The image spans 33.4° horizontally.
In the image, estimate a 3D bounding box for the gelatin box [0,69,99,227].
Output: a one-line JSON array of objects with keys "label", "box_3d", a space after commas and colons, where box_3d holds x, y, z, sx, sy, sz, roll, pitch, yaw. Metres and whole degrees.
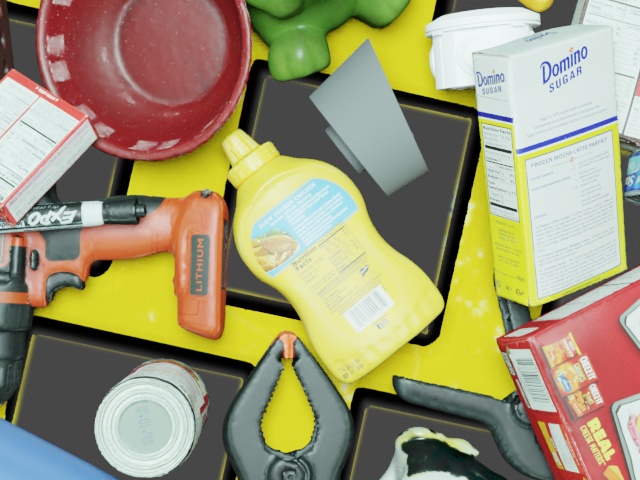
[{"label": "gelatin box", "box_3d": [-0.207, -0.062, 0.720, 0.073, 0.030, 0.089, 31, 70, 20]}]

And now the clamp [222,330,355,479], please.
[{"label": "clamp", "box_3d": [-0.032, 0.173, 0.767, 0.164, 0.036, 0.210, -7, 91, -6]}]

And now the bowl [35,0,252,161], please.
[{"label": "bowl", "box_3d": [-0.115, -0.138, 0.747, 0.162, 0.055, 0.162, 3, 101, 16]}]

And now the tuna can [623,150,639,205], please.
[{"label": "tuna can", "box_3d": [0.259, -0.040, 0.752, 0.086, 0.086, 0.034, 9, 87, -1]}]

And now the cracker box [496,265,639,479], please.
[{"label": "cracker box", "box_3d": [0.250, 0.097, 0.740, 0.213, 0.072, 0.164, -25, 91, -15]}]

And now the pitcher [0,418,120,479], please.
[{"label": "pitcher", "box_3d": [-0.251, 0.182, 0.728, 0.243, 0.149, 0.145, 26, 74, -4]}]

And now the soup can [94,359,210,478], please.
[{"label": "soup can", "box_3d": [-0.113, 0.121, 0.734, 0.068, 0.102, 0.068, 0, 90, -1]}]

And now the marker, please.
[{"label": "marker", "box_3d": [-0.178, -0.016, 0.722, 0.121, 0.020, 0.020, -4, 89, 1]}]

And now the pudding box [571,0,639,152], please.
[{"label": "pudding box", "box_3d": [0.222, -0.125, 0.775, 0.090, 0.039, 0.113, 16, 87, 3]}]

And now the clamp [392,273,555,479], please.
[{"label": "clamp", "box_3d": [0.151, 0.107, 0.773, 0.171, 0.039, 0.120, 36, 93, -5]}]

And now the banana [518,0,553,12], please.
[{"label": "banana", "box_3d": [0.132, -0.259, 0.764, 0.037, 0.070, 0.198, -4, 92, -33]}]

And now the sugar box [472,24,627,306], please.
[{"label": "sugar box", "box_3d": [0.158, -0.051, 0.726, 0.093, 0.048, 0.176, -19, 110, -27]}]

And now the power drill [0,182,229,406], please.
[{"label": "power drill", "box_3d": [-0.161, 0.029, 0.756, 0.187, 0.057, 0.184, 3, 89, -1]}]

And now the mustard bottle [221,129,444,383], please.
[{"label": "mustard bottle", "box_3d": [-0.005, 0.001, 0.760, 0.096, 0.058, 0.191, -38, 90, -3]}]

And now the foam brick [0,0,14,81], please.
[{"label": "foam brick", "box_3d": [-0.250, -0.140, 0.760, 0.051, 0.053, 0.078, -6, 91, -1]}]
